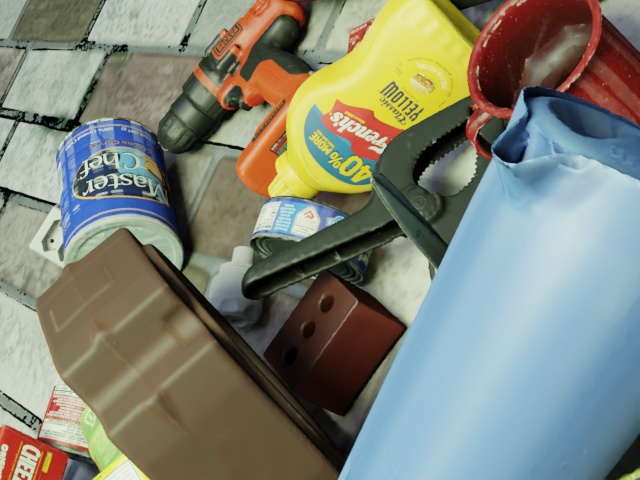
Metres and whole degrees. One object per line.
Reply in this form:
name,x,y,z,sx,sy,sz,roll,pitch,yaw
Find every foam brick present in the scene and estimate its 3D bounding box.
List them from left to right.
foam brick,0.009,0.069,0.729,0.078,0.051,0.053,-56,38,6

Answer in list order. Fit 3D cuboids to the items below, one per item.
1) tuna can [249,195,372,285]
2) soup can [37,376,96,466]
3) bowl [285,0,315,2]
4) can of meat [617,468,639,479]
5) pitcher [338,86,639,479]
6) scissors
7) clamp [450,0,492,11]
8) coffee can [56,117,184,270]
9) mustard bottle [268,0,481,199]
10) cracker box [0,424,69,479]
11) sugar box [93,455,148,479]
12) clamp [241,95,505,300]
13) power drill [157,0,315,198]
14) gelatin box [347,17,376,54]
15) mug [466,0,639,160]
tuna can,-0.005,0.001,0.760,0.086,0.086,0.033,0,65,48
soup can,-0.193,0.134,0.901,0.069,0.068,0.102,-6,62,46
bowl,-0.007,-0.252,0.915,0.162,0.055,0.162,-11,42,9
can of meat,0.183,0.143,0.486,0.102,0.057,0.084,-33,44,30
pitcher,0.112,0.060,0.523,0.243,0.149,0.144,-64,-8,22
scissors,0.086,0.008,0.584,0.016,0.201,0.096,18,56,40
clamp,0.147,-0.204,0.752,0.172,0.039,0.120,9,69,38
coffee can,-0.183,-0.028,0.964,0.103,0.102,0.140,-41,42,23
mustard bottle,0.033,-0.089,0.765,0.192,0.096,0.058,-40,26,26
cracker box,-0.301,0.260,0.855,0.214,0.072,0.164,-31,37,39
sugar box,-0.094,0.225,0.660,0.093,0.048,0.176,-42,70,13
clamp,0.072,-0.007,0.688,0.165,0.036,0.209,31,71,25
power drill,-0.061,-0.115,0.917,0.184,0.057,0.188,-49,40,14
gelatin box,0.059,-0.142,0.823,0.089,0.030,0.073,-18,55,41
mug,0.143,-0.091,0.656,0.117,0.081,0.093,-44,41,20
